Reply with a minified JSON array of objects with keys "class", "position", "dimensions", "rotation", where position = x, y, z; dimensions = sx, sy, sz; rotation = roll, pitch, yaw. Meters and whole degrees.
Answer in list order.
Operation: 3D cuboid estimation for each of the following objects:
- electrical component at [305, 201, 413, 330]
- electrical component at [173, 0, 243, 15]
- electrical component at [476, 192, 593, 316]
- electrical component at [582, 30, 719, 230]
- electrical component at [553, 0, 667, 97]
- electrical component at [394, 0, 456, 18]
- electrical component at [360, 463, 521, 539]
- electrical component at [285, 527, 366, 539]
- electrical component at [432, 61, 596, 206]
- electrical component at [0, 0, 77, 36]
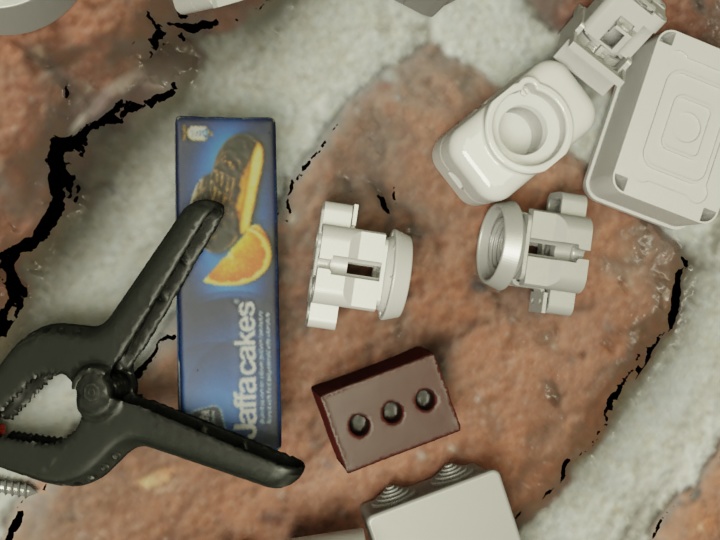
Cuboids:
[{"class":"electrical component","position":[0.000,0.000,0.672],"dimensions":[0.057,0.058,0.078],"rotation":[8,88,-7]},{"class":"electrical component","position":[-0.082,-0.236,0.635],"dimensions":[0.089,0.062,0.150],"rotation":[-25,109,-29]},{"class":"electrical component","position":[0.110,-0.013,0.691],"dimensions":[0.057,0.058,0.078],"rotation":[8,89,-13]},{"class":"electrical component","position":[0.202,-0.090,0.707],"dimensions":[0.078,0.057,0.113],"rotation":[20,86,-9]},{"class":"electrical component","position":[0.161,-0.154,0.687],"dimensions":[0.042,0.081,0.063],"rotation":[37,121,-9]},{"class":"electrical component","position":[0.047,-0.201,0.661],"dimensions":[0.061,0.096,0.061],"rotation":[25,86,-9]},{"class":"electrical component","position":[0.054,0.178,0.683],"dimensions":[0.100,0.048,0.099],"rotation":[-19,93,-9]},{"class":"electrical component","position":[-0.026,0.210,0.643],"dimensions":[0.060,0.108,0.108],"rotation":[-2,90,-3]},{"class":"electrical component","position":[0.099,-0.087,0.688],"dimensions":[0.095,0.059,0.053],"rotation":[-39,96,-8]},{"class":"electrical component","position":[-0.216,-0.199,0.634],"dimensions":[0.108,0.060,0.108],"rotation":[0,89,-10]}]
